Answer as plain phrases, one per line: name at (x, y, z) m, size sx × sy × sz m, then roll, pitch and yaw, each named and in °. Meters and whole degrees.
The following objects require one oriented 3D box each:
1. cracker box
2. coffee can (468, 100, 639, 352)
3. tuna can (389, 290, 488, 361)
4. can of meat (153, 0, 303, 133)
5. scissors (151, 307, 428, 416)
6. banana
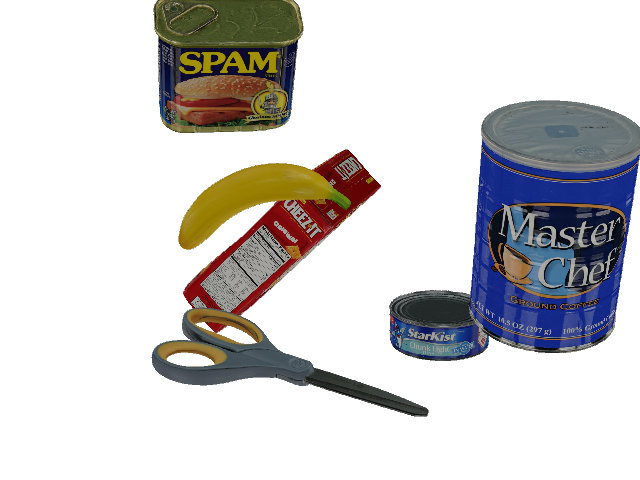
cracker box at (-0.047, -0.002, 1.257) m, size 0.214 × 0.072 × 0.164 m, roll -42°, pitch 0°, yaw 30°
coffee can at (0.155, -0.011, 0.718) m, size 0.103 × 0.140 × 0.103 m, roll 0°, pitch 29°, yaw 0°
tuna can at (0.101, 0.072, 0.907) m, size 0.086 × 0.034 × 0.086 m, roll -1°, pitch 16°, yaw 0°
can of meat at (-0.067, -0.125, 0.761) m, size 0.102 × 0.057 × 0.084 m, roll -2°, pitch -43°, yaw -9°
scissors at (-0.034, 0.094, 0.734) m, size 0.202 × 0.016 × 0.096 m, roll 24°, pitch 33°, yaw 36°
banana at (-0.071, -0.037, 1.057) m, size 0.198 × 0.069 × 0.037 m, roll -13°, pitch 20°, yaw 27°
